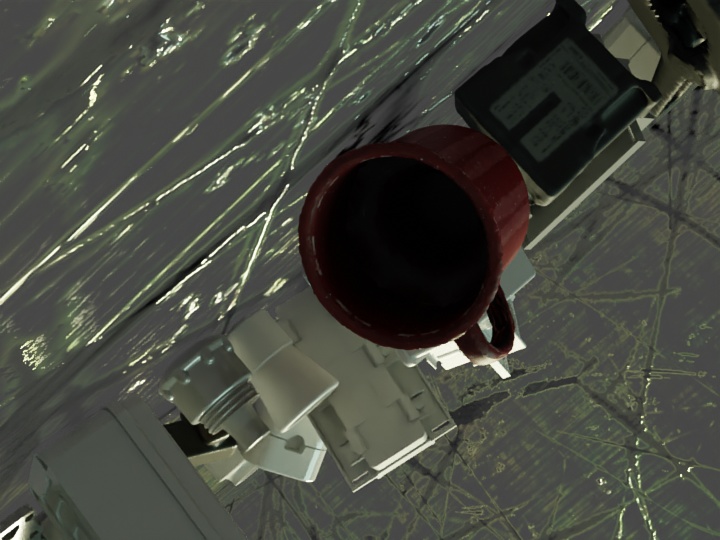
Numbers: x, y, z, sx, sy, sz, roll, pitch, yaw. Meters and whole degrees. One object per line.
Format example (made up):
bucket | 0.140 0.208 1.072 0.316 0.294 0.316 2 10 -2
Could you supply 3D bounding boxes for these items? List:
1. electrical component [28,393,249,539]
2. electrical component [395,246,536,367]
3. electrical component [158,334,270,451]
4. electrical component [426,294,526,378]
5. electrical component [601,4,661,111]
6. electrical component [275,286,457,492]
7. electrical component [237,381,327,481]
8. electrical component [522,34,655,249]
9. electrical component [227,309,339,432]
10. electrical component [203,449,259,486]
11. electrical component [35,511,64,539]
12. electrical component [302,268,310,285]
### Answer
electrical component | -0.110 0.127 0.543 0.057 0.113 0.078 -34 171 -30
electrical component | 0.042 -0.009 0.594 0.048 0.099 0.100 -30 -177 44
electrical component | -0.075 0.069 0.582 0.048 0.062 0.048 -41 173 -6
electrical component | 0.055 0.016 0.710 0.063 0.078 0.121 -22 140 19
electrical component | 0.186 -0.140 0.717 0.062 0.061 0.096 -38 173 -29
electrical component | -0.004 0.068 0.691 0.079 0.121 0.063 -32 165 -3
electrical component | -0.055 0.104 0.763 0.059 0.054 0.095 -69 -160 1
electrical component | 0.114 -0.077 0.667 0.063 0.078 0.121 0 151 -29
electrical component | -0.050 0.055 0.621 0.044 0.065 0.044 -41 173 -6
electrical component | -0.072 0.116 0.911 0.105 0.060 0.186 -42 173 4
electrical component | -0.160 0.156 0.663 0.096 0.061 0.062 -43 174 27
electrical component | 0.000 0.000 0.637 0.055 0.045 0.045 -41 173 -7
